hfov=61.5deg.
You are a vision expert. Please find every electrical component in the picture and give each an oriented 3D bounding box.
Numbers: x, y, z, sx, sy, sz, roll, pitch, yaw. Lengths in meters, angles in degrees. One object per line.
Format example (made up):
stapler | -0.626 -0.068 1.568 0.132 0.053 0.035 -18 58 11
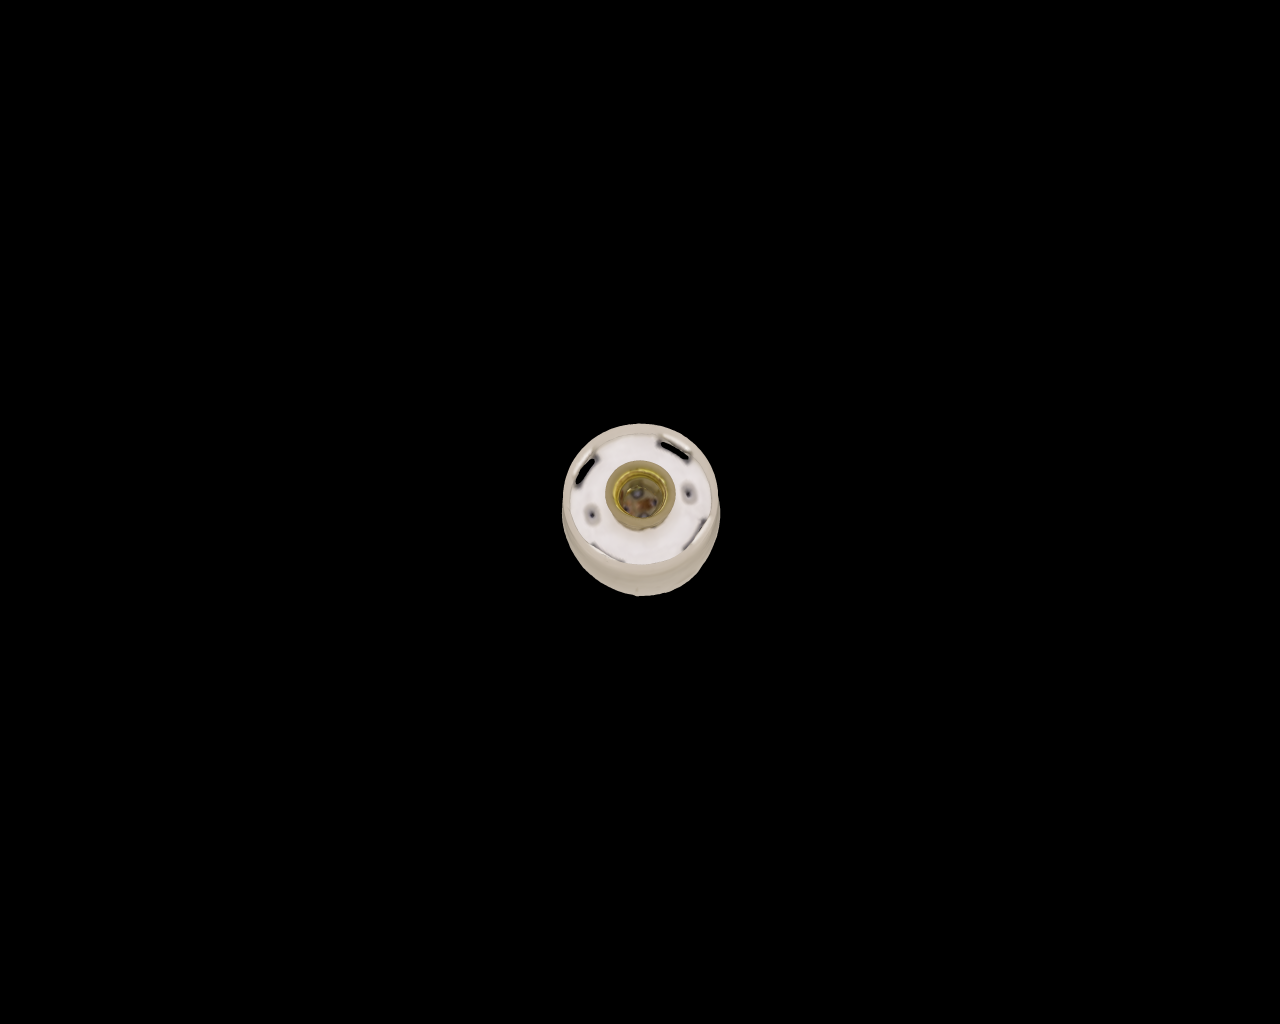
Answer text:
electrical component | 0.001 -0.003 0.650 0.099 0.099 0.064 0 -16 0
